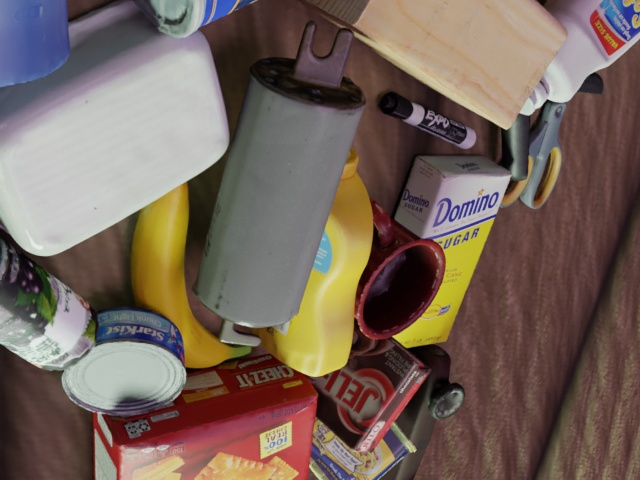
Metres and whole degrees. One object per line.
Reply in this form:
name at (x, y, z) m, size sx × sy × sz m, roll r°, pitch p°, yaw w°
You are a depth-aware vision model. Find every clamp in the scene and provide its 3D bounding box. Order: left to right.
clamp at (0.169, -0.124, 0.909) m, size 0.171 × 0.039 × 0.120 m, roll 29°, pitch 93°, yaw -43°

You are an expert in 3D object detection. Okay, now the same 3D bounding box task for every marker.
marker at (0.088, -0.097, 0.871) m, size 0.120 × 0.020 × 0.020 m, roll 15°, pitch 108°, yaw -49°

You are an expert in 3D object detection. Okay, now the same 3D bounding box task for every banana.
banana at (-0.104, 0.036, 0.776) m, size 0.069 × 0.037 × 0.198 m, roll -43°, pitch 142°, yaw -25°

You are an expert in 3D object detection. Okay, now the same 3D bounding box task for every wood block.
wood block at (0.076, -0.164, 0.749) m, size 0.205 × 0.091 × 0.090 m, roll 22°, pitch 103°, yaw -50°

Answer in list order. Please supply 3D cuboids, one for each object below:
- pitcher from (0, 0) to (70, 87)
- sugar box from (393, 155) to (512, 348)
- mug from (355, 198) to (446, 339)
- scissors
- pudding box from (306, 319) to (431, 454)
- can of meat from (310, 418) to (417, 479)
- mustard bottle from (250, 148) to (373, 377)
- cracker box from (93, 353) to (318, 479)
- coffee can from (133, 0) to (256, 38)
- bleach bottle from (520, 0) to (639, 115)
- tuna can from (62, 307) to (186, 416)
pitcher at (-0.166, -0.200, 0.467) m, size 0.144 × 0.149 × 0.243 m, roll -3°, pitch 120°, yaw -25°
sugar box at (0.100, 0.012, 0.948) m, size 0.093 × 0.048 × 0.176 m, roll -5°, pitch 124°, yaw -42°
mug at (0.040, 0.012, 0.859) m, size 0.093 × 0.082 × 0.117 m, roll -34°, pitch 139°, yaw -21°
scissors at (0.200, -0.109, 0.974) m, size 0.096 × 0.016 × 0.202 m, roll -24°, pitch 134°, yaw -30°
pudding box at (0.024, 0.110, 0.897) m, size 0.090 × 0.114 × 0.039 m, roll -55°, pitch 145°, yaw 5°
can of meat at (0.022, 0.177, 0.965) m, size 0.084 × 0.057 × 0.102 m, roll -40°, pitch 98°, yaw -10°
mustard bottle at (-0.005, 0.001, 0.795) m, size 0.058 × 0.096 × 0.192 m, roll -15°, pitch 129°, yaw -36°
cracker box at (-0.095, 0.206, 0.863) m, size 0.164 × 0.072 × 0.214 m, roll -10°, pitch 125°, yaw -25°
coffee can at (-0.042, -0.189, 0.602) m, size 0.140 × 0.103 × 0.103 m, roll -31°, pitch 137°, yaw -24°
bleach bottle at (0.235, -0.191, 0.871) m, size 0.250 × 0.068 × 0.102 m, roll -49°, pitch 138°, yaw -18°
tuna can at (-0.138, 0.086, 0.752) m, size 0.086 × 0.034 × 0.086 m, roll -5°, pitch 137°, yaw -5°
